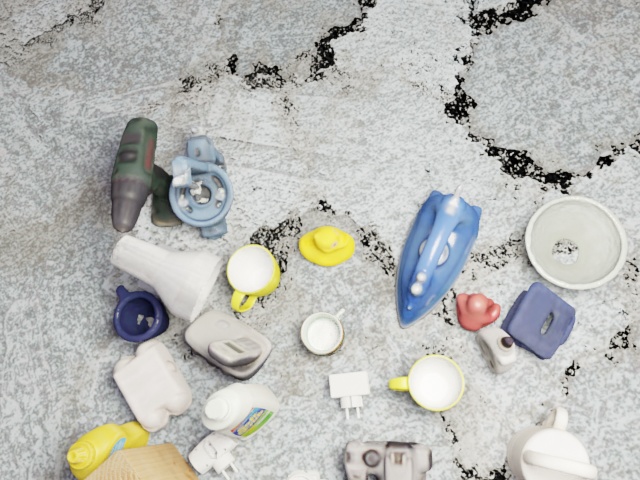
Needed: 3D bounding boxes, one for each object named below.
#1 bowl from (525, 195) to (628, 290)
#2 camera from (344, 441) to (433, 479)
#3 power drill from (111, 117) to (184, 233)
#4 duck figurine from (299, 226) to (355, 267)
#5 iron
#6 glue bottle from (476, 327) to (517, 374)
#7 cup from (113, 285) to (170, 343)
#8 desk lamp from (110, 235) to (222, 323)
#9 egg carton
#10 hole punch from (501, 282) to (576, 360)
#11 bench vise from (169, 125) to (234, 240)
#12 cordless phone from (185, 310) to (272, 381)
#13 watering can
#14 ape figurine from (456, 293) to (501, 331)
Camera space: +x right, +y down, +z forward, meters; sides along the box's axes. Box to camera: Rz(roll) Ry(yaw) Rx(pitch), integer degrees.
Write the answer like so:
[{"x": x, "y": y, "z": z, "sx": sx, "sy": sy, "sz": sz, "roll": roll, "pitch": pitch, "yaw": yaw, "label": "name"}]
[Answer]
[{"x": 0.437, "y": 0.012, "z": 1.001, "sx": 0.167, "sy": 0.075, "sz": 0.167, "roll": -2, "pitch": 74, "yaw": 7, "label": "bowl"}, {"x": 0.109, "y": 0.396, "z": 0.920, "sx": 0.143, "sy": 0.101, "sz": 0.137, "roll": -1, "pitch": 74, "yaw": 7, "label": "camera"}, {"x": -0.316, "y": -0.098, "z": 1.061, "sx": 0.075, "sy": 0.208, "sz": 0.229, "roll": -5, "pitch": 73, "yaw": 6, "label": "power drill"}, {"x": 0.010, "y": 0.004, "z": 1.053, "sx": 0.104, "sy": 0.086, "sz": 0.077, "roll": 1, "pitch": 74, "yaw": 8, "label": "duck figurine"}, {"x": 0.195, "y": 0.028, "z": 0.993, "sx": 0.118, "sy": 0.141, "sz": 0.258, "roll": 22, "pitch": 78, "yaw": 13, "label": "iron"}, {"x": 0.290, "y": 0.173, "z": 0.922, "sx": 0.037, "sy": 0.173, "sz": 0.078, "roll": -22, "pitch": 72, "yaw": 1, "label": "glue bottle"}, {"x": -0.325, "y": 0.137, "z": 1.055, "sx": 0.092, "sy": 0.095, "sz": 0.117, "roll": -40, "pitch": 73, "yaw": -5, "label": "cup"}, {"x": -0.259, "y": 0.063, "z": 1.005, "sx": 0.203, "sy": 0.214, "sz": 0.118, "roll": 22, "pitch": 78, "yaw": 13, "label": "desk lamp"}, {"x": -0.299, "y": 0.259, "z": 1.030, "sx": 0.107, "sy": 0.069, "sz": 0.150, "roll": -37, "pitch": 73, "yaw": -4, "label": "egg carton"}, {"x": 0.372, "y": 0.137, "z": 0.965, "sx": 0.101, "sy": 0.091, "sz": 0.109, "roll": 30, "pitch": 80, "yaw": 15, "label": "hole punch"}, {"x": -0.237, "y": -0.121, "z": 1.051, "sx": 0.121, "sy": 0.220, "sz": 0.207, "roll": -26, "pitch": 72, "yaw": 0, "label": "bench vise"}, {"x": -0.170, "y": 0.174, "z": 0.976, "sx": 0.147, "sy": 0.185, "sz": 0.094, "roll": 26, "pitch": 79, "yaw": 14, "label": "cordless phone"}, {"x": 0.349, "y": 0.342, "z": 0.855, "sx": 0.101, "sy": 0.194, "sz": 0.173, "roll": -8, "pitch": 73, "yaw": 6, "label": "watering can"}, {"x": 0.269, "y": 0.116, "z": 0.984, "sx": 0.077, "sy": 0.092, "sz": 0.076, "roll": 39, "pitch": 82, "yaw": 16, "label": "ape figurine"}]
